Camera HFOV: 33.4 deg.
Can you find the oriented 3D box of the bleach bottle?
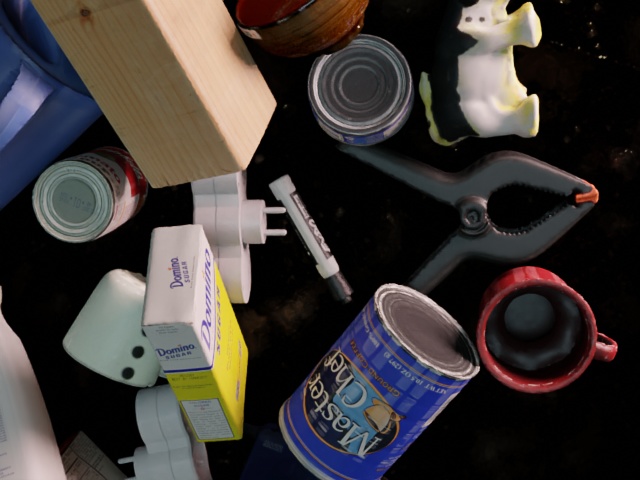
[{"bbox_3d":[-0.274,0.123,0.882,0.102,0.068,0.251,-23,66,9],"label":"bleach bottle"}]

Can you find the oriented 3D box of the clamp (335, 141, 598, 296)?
[{"bbox_3d":[0.118,-0.029,0.878,0.210,0.036,0.164,-17,99,12],"label":"clamp"}]

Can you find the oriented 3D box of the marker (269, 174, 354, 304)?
[{"bbox_3d":[-0.006,0.001,0.904,0.020,0.020,0.121,-28,97,10],"label":"marker"}]

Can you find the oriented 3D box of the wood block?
[{"bbox_3d":[-0.124,-0.149,0.790,0.091,0.090,0.206,-9,129,27],"label":"wood block"}]

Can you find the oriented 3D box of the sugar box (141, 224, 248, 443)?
[{"bbox_3d":[-0.095,0.078,0.844,0.048,0.093,0.176,-4,142,5],"label":"sugar box"}]

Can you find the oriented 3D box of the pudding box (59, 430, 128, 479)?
[{"bbox_3d":[-0.195,0.229,0.929,0.039,0.090,0.113,-44,94,11],"label":"pudding box"}]

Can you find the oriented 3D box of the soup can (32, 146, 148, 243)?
[{"bbox_3d":[-0.186,-0.038,0.871,0.068,0.102,0.068,1,100,6],"label":"soup can"}]

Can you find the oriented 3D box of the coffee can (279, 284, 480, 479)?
[{"bbox_3d":[0.046,0.120,0.865,0.103,0.102,0.140,36,115,-2],"label":"coffee can"}]

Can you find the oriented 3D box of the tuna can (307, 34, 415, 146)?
[{"bbox_3d":[0.033,-0.121,0.857,0.086,0.033,0.086,-1,82,6],"label":"tuna can"}]

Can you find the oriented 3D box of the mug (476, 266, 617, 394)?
[{"bbox_3d":[0.183,0.071,0.867,0.117,0.081,0.093,15,102,3],"label":"mug"}]

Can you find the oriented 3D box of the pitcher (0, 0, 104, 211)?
[{"bbox_3d":[-0.282,-0.077,0.846,0.243,0.149,0.145,-43,71,18],"label":"pitcher"}]
